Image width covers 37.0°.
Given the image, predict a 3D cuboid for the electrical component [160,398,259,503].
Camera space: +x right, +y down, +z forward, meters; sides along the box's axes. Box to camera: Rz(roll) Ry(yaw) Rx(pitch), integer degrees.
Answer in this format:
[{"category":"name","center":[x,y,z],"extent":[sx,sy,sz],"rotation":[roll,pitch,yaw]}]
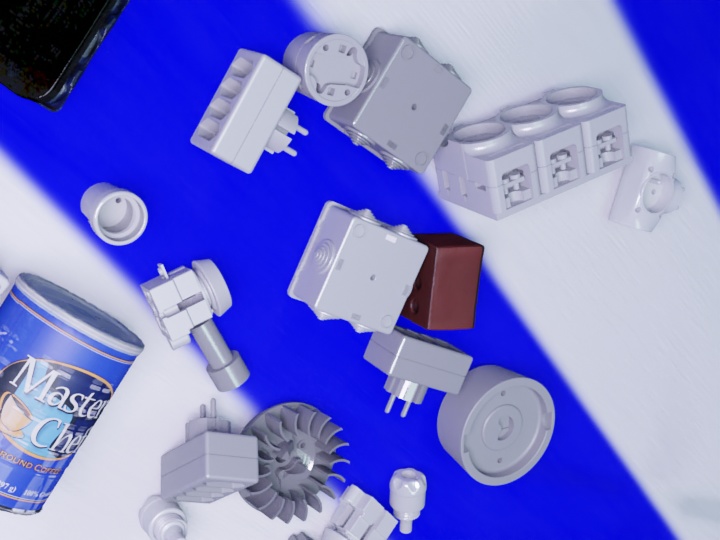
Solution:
[{"category":"electrical component","center":[-0.124,0.143,0.875],"extent":[0.047,0.083,0.075],"rotation":[13,61,-33]}]

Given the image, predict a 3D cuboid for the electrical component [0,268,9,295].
[{"category":"electrical component","center":[-0.297,0.021,0.734],"extent":[0.096,0.061,0.062],"rotation":[-50,123,-7]}]

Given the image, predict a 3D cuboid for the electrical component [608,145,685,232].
[{"category":"electrical component","center":[0.289,-0.077,1.056],"extent":[0.079,0.044,0.077],"rotation":[10,101,-32]}]

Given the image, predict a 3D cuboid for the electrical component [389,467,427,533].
[{"category":"electrical component","center":[0.045,0.220,1.018],"extent":[0.035,0.035,0.061],"rotation":[-9,113,-28]}]

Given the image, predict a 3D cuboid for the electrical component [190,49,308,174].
[{"category":"electrical component","center":[-0.074,-0.114,0.829],"extent":[0.076,0.047,0.083],"rotation":[28,91,-34]}]

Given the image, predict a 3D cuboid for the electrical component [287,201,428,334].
[{"category":"electrical component","center":[0.000,0.000,0.909],"extent":[0.100,0.048,0.099],"rotation":[21,95,-34]}]

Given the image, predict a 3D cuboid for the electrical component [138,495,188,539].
[{"category":"electrical component","center":[-0.157,0.210,0.879],"extent":[0.035,0.061,0.035],"rotation":[-10,111,-27]}]

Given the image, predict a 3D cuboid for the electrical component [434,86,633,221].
[{"category":"electrical component","center":[0.149,-0.107,0.936],"extent":[0.150,0.089,0.061],"rotation":[-23,117,-22]}]

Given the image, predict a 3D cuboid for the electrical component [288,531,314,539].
[{"category":"electrical component","center":[-0.020,0.303,0.962],"extent":[0.056,0.109,0.109],"rotation":[-48,123,-5]}]

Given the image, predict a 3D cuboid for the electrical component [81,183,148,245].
[{"category":"electrical component","center":[-0.182,-0.043,0.789],"extent":[0.040,0.046,0.040],"rotation":[-10,111,-28]}]

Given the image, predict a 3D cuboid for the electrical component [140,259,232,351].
[{"category":"electrical component","center":[-0.134,0.021,0.838],"extent":[0.055,0.048,0.066],"rotation":[-27,105,-18]}]

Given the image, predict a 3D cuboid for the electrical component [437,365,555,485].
[{"category":"electrical component","center":[0.124,0.142,1.022],"extent":[0.108,0.060,0.108],"rotation":[-10,111,-28]}]

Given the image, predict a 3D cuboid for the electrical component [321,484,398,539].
[{"category":"electrical component","center":[-0.003,0.237,0.987],"extent":[0.055,0.048,0.066],"rotation":[-53,124,-19]}]

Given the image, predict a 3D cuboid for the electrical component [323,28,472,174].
[{"category":"electrical component","center":[0.033,-0.137,0.883],"extent":[0.100,0.048,0.099],"rotation":[31,89,-34]}]

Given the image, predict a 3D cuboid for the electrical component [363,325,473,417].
[{"category":"electrical component","center":[0.045,0.096,0.968],"extent":[0.083,0.047,0.075],"rotation":[19,96,-34]}]

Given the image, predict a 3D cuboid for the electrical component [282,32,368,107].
[{"category":"electrical component","center":[-0.029,-0.158,0.840],"extent":[0.055,0.047,0.055],"rotation":[-10,111,-27]}]
